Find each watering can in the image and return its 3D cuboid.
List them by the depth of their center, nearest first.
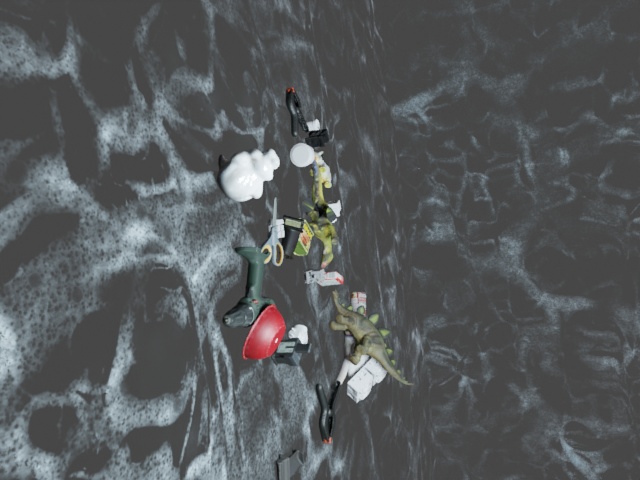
[{"bbox_3d":[0.134,0.457,2.050,0.348,0.104,0.224,-3,90,-61],"label":"watering can"}]

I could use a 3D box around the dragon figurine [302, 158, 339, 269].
[{"bbox_3d":[0.006,-0.096,1.913,0.242,0.122,0.411,14,72,-86],"label":"dragon figurine"}]

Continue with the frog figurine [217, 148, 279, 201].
[{"bbox_3d":[-0.179,-0.168,1.326,0.125,0.159,0.135,-63,142,-53],"label":"frog figurine"}]
